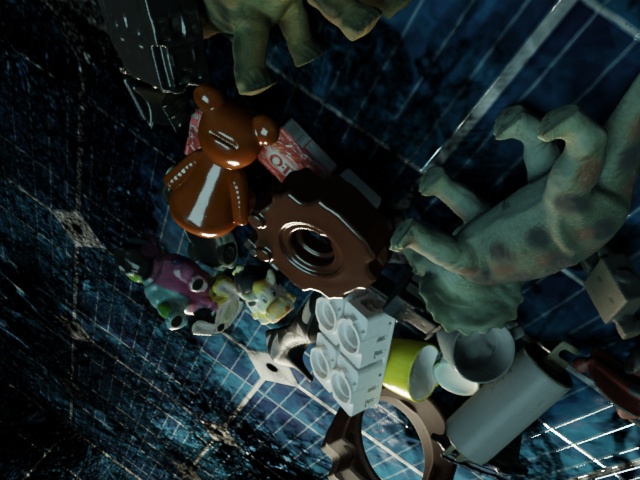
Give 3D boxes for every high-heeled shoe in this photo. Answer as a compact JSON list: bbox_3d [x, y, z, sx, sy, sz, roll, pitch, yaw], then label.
[{"bbox_3d":[-0.033,0.127,0.909,0.145,0.086,0.248,44,131,40],"label":"high-heeled shoe"}]

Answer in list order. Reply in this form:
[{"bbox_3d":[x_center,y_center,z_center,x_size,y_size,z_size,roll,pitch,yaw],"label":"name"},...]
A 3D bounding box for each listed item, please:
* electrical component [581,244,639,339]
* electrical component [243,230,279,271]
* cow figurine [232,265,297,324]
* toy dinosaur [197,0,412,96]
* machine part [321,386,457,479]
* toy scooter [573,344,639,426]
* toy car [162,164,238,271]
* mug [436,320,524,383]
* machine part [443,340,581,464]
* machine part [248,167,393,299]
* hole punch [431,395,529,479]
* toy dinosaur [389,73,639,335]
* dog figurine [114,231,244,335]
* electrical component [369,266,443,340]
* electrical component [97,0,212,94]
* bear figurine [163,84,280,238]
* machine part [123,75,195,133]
[{"bbox_3d":[0.310,0.048,0.557,0.045,0.102,0.078,-13,142,-3],"label":"electrical component"},{"bbox_3d":[-0.084,0.000,0.804,0.094,0.063,0.021,45,139,-8],"label":"electrical component"},{"bbox_3d":[-0.091,0.077,0.840,0.098,0.068,0.167,53,165,-9],"label":"cow figurine"},{"bbox_3d":[-0.068,-0.257,0.532,0.472,0.105,0.198,-9,115,45],"label":"toy dinosaur"},{"bbox_3d":[0.120,0.329,0.867,0.201,0.201,0.087,38,136,-1],"label":"machine part"},{"bbox_3d":[0.383,0.156,0.622,0.135,0.075,0.183,28,143,6],"label":"toy scooter"},{"bbox_3d":[-0.187,-0.030,0.856,0.074,0.056,0.201,6,132,23],"label":"toy car"},{"bbox_3d":[0.204,0.126,0.708,0.080,0.109,0.107,64,173,-7],"label":"mug"},{"bbox_3d":[0.251,0.221,0.724,0.079,0.079,0.243,36,114,1],"label":"machine part"},{"bbox_3d":[-0.001,-0.002,0.658,0.180,0.056,0.179,18,139,17],"label":"machine part"},{"bbox_3d":[0.252,0.305,0.827,0.142,0.116,0.092,15,143,23],"label":"hole punch"},{"bbox_3d":[0.217,-0.023,0.545,0.192,0.131,0.405,36,137,-19],"label":"toy dinosaur"},{"bbox_3d":[-0.261,0.068,0.959,0.219,0.108,0.191,31,-176,37],"label":"dog figurine"},{"bbox_3d":[0.119,0.070,0.726,0.119,0.075,0.047,37,139,5],"label":"electrical component"},{"bbox_3d":[-0.176,-0.229,0.556,0.115,0.058,0.134,27,138,36],"label":"electrical component"},{"bbox_3d":[-0.122,-0.102,0.676,0.120,0.132,0.195,23,121,-5],"label":"bear figurine"},{"bbox_3d":[-0.222,-0.187,0.729,0.139,0.039,0.084,26,138,42],"label":"machine part"}]
